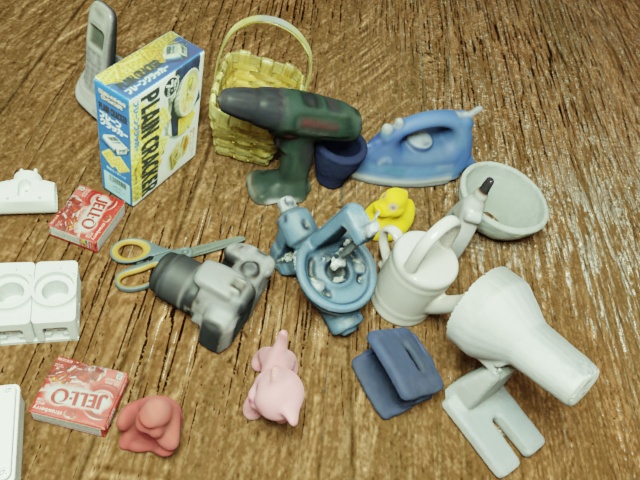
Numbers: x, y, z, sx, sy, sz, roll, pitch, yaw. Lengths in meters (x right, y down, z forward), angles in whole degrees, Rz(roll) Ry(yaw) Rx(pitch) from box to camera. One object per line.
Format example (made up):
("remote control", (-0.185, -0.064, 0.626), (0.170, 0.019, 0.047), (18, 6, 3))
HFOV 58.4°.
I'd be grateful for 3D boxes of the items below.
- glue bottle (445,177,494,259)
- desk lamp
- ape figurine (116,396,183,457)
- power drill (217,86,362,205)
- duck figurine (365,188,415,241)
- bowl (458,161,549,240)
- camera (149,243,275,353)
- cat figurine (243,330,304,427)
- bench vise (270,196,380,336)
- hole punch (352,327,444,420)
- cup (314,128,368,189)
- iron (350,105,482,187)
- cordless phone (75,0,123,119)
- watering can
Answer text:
("glue bottle", (0.237, -0.039, 0.925), (0.037, 0.173, 0.078), (11, 51, -8))
("desk lamp", (0.245, 0.167, 0.742), (0.118, 0.213, 0.203), (-23, 63, -30))
("ape figurine", (-0.190, 0.207, 0.654), (0.077, 0.092, 0.076), (43, 53, 17))
("power drill", (-0.055, -0.149, 0.897), (0.230, 0.208, 0.075), (-6, 55, -21))
("duck figurine", (0.121, -0.052, 0.957), (0.105, 0.086, 0.077), (-22, 62, -30))
("bowl", (0.316, -0.058, 1.028), (0.167, 0.074, 0.167), (9, 51, -11))
("camera", (-0.149, 0.055, 0.780), (0.136, 0.101, 0.143), (27, 50, 5))
("cat figurine", (-0.052, 0.173, 0.707), (0.067, 0.117, 0.128), (11, 51, -9))
("bench vise", (0.000, 0.009, 0.784), (0.207, 0.219, 0.122), (38, 52, 14))
("hole punch", (0.111, 0.169, 0.778), (0.101, 0.091, 0.108), (-17, 60, -27))
("cup", (0.033, -0.144, 0.994), (0.091, 0.095, 0.118), (31, 51, 8))
("iron", (0.172, -0.180, 1.035), (0.259, 0.141, 0.118), (-11, 57, -24))
("cordless phone", (-0.327, -0.273, 0.924), (0.147, 0.185, 0.094), (37, 52, 13))
("watering can", (0.154, 0.040, 0.825), (0.172, 0.194, 0.101), (30, 51, 7))
